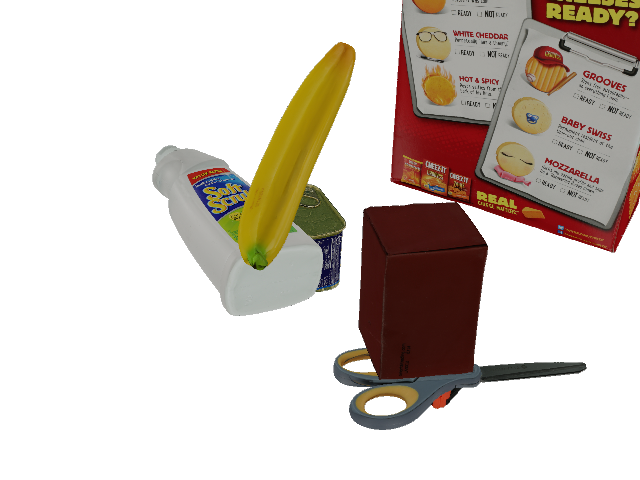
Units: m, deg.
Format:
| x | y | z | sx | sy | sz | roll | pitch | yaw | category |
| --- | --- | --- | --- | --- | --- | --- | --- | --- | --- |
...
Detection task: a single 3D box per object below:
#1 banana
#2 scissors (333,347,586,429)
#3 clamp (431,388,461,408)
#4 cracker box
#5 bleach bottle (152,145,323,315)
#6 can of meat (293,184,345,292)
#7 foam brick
| x | y | z | sx | sy | sz | roll | pitch | yaw | category |
| --- | --- | --- | --- | --- | --- | --- | --- | --- | --- |
| -0.020 | -0.054 | 0.778 | 0.037 | 0.197 | 0.070 | 30 | -27 | -23 | banana |
| 0.107 | 0.118 | 0.837 | 0.202 | 0.016 | 0.096 | 5 | 34 | 9 | scissors |
| 0.118 | 0.107 | 1.077 | 0.120 | 0.039 | 0.171 | -8 | 31 | -9 | clamp |
| 0.136 | -0.113 | 0.674 | 0.164 | 0.214 | 0.072 | 19 | 44 | 20 | cracker box |
| -0.101 | -0.025 | 1.023 | 0.102 | 0.068 | 0.251 | -10 | 34 | -31 | bleach bottle |
| -0.014 | -0.002 | 1.215 | 0.057 | 0.084 | 0.102 | -13 | 38 | -21 | can of meat |
| 0.051 | 0.025 | 0.550 | 0.053 | 0.078 | 0.051 | -3 | 31 | -10 | foam brick |
